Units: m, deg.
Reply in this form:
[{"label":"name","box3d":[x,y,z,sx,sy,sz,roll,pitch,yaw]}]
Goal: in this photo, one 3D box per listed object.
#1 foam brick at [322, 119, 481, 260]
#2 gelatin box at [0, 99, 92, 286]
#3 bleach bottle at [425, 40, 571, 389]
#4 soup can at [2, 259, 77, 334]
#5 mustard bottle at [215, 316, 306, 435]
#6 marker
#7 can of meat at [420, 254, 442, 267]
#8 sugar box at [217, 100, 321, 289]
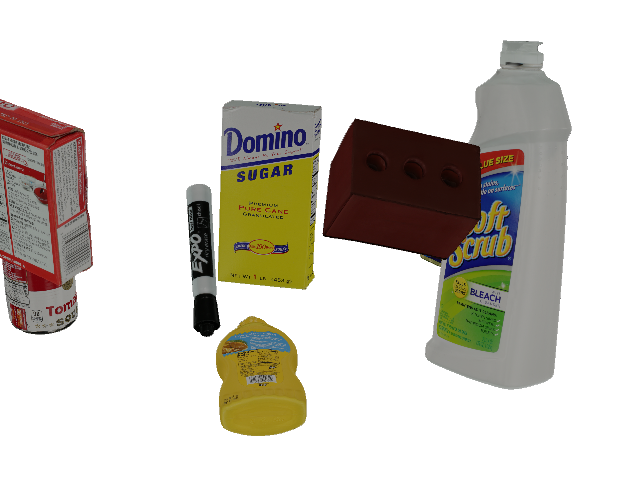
[{"label":"foam brick","box3d":[0.046,-0.028,0.612,0.078,0.053,0.051,10,-30,-11]},{"label":"gelatin box","box3d":[-0.163,-0.029,0.586,0.073,0.089,0.030,21,35,26]},{"label":"bleach bottle","box3d":[0.136,-0.022,0.799,0.067,0.251,0.103,-8,15,-38]},{"label":"soup can","box3d":[-0.274,0.032,1.041,0.068,0.102,0.068,2,28,-1]},{"label":"mustard bottle","box3d":[-0.073,0.147,1.244,0.096,0.058,0.191,-4,30,-6]},{"label":"marker","box3d":[-0.085,0.014,0.771,0.020,0.121,0.020,-5,-31,-3]},{"label":"can of meat","box3d":[0.161,-0.011,1.185,0.057,0.084,0.102,-14,28,-40]},{"label":"sugar box","box3d":[-0.050,-0.045,1.041,0.093,0.176,0.048,4,17,9]}]
